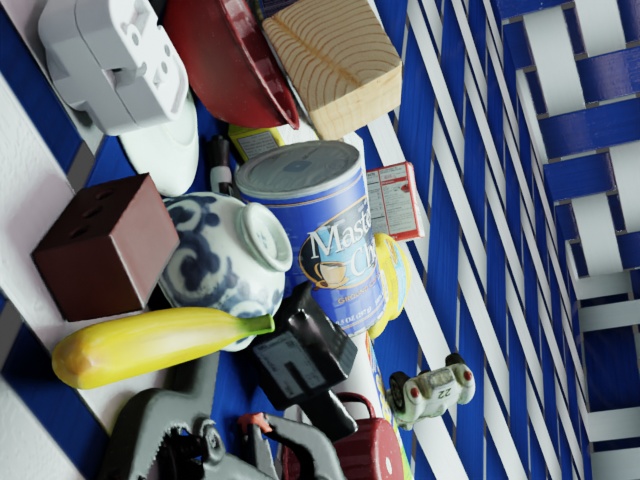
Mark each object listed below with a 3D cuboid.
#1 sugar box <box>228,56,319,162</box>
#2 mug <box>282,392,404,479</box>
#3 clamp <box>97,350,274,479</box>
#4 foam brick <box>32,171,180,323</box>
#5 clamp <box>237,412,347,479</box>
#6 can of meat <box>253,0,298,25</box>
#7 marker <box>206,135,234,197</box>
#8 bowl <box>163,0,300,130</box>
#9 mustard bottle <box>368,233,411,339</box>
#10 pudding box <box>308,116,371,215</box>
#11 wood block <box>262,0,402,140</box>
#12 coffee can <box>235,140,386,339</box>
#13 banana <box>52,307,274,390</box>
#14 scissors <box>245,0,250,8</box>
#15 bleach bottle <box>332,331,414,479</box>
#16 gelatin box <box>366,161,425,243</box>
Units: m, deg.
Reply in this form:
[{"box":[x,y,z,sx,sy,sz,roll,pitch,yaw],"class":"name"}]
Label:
[{"box":[-0.029,-0.073,0.978,0.176,0.048,0.093,64,21,-46],"class":"sugar box"},{"box":[0.023,0.186,0.918,0.093,0.082,0.117,55,30,-50],"class":"mug"},{"box":[-0.078,0.143,0.700,0.164,0.036,0.209,65,21,-7],"class":"clamp"},{"box":[-0.125,0.004,0.634,0.078,0.053,0.051,-73,147,-57],"class":"foam brick"},{"box":[0.003,0.197,0.827,0.120,0.039,0.171,-32,98,-37],"class":"clamp"},{"box":[-0.016,-0.238,1.029,0.102,0.084,0.057,-42,117,-79],"class":"can of meat"},{"box":[-0.077,-0.026,0.847,0.020,0.020,0.121,28,53,-67],"class":"marker"},{"box":[-0.075,-0.146,0.826,0.162,0.055,0.162,61,8,-16],"class":"bowl"},{"box":[0.060,0.042,1.149,0.191,0.058,0.096,-25,104,-71],"class":"mustard bottle"},{"box":[0.020,-0.069,1.131,0.090,0.039,0.113,35,48,-64],"class":"pudding box"},{"box":[0.016,-0.159,0.985,0.091,0.090,0.206,62,3,4],"class":"wood block"},{"box":[-0.006,0.001,0.882,0.102,0.103,0.140,-66,149,-60],"class":"coffee can"},{"box":[-0.105,0.060,0.637,0.197,0.070,0.037,-9,77,-62],"class":"banana"},{"box":[-0.090,-0.256,0.948,0.096,0.016,0.202,-35,112,-69],"class":"scissors"},{"box":[0.030,0.139,0.999,0.102,0.068,0.251,-27,103,-79],"class":"bleach bottle"},{"box":[0.075,-0.039,1.222,0.030,0.073,0.089,15,64,-71],"class":"gelatin box"}]
